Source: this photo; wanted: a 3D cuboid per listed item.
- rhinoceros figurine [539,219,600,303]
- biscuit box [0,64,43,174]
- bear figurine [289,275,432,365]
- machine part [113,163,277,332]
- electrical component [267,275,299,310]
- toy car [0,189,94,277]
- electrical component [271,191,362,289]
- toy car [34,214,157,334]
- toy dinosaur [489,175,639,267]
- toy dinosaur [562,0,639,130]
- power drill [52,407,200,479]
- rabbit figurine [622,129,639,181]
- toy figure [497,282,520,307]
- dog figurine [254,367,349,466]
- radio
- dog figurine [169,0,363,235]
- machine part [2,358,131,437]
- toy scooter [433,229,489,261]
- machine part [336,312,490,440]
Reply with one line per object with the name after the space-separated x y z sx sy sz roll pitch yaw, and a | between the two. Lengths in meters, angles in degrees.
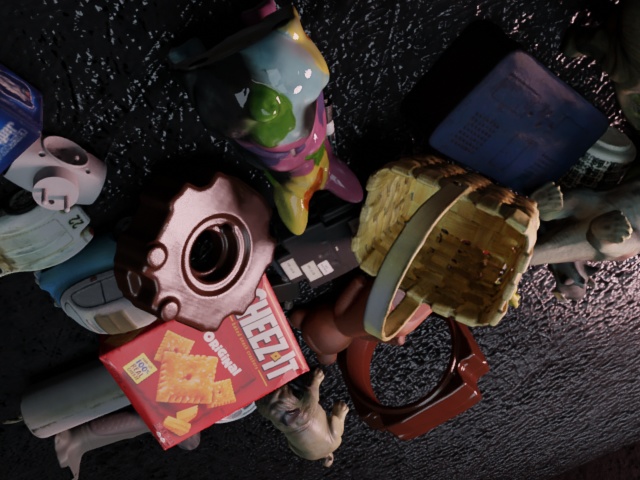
0.385 0.020 0.835 0.073 0.112 0.190 -27 132 2 | rhinoceros figurine
-0.322 -0.063 0.453 0.203 0.063 0.059 -36 137 14 | biscuit box
0.059 0.105 0.792 0.196 0.120 0.132 -29 -169 47 | bear figurine
-0.121 0.010 0.565 0.179 0.056 0.179 -20 116 -46 | machine part
-0.062 0.069 0.749 0.063 0.021 0.093 -11 139 -13 | electrical component
-0.329 0.009 0.533 0.202 0.056 0.073 -20 140 -3 | toy car
-0.001 -0.002 0.673 0.134 0.058 0.114 -24 137 1 | electrical component
-0.222 0.049 0.588 0.162 0.103 0.109 -19 142 -7 | toy car
0.390 -0.029 0.656 0.405 0.131 0.192 -20 147 28 | toy dinosaur
0.300 -0.238 0.449 0.105 0.199 0.470 -32 141 5 | toy dinosaur
-0.295 0.302 0.839 0.207 0.086 0.231 -12 136 -17 | power drill
0.486 -0.112 0.763 0.170 0.121 0.159 -45 131 -3 | rabbit figurine
0.266 0.048 0.835 0.089 0.082 0.180 -4 147 6 | toy figure
-0.034 0.294 0.863 0.121 0.172 0.190 -39 166 5 | dog figurine
0.218 -0.140 0.615 0.229 0.073 0.131 15 126 -38 | radio
-0.028 -0.090 0.481 0.108 0.192 0.219 -32 124 0 | dog figurine
-0.311 0.205 0.740 0.243 0.079 0.079 -23 140 -1 | machine part
0.185 0.007 0.729 0.184 0.075 0.135 -14 105 -4 | toy scooter
0.133 0.179 0.821 0.201 0.201 0.087 -33 137 12 | machine part
